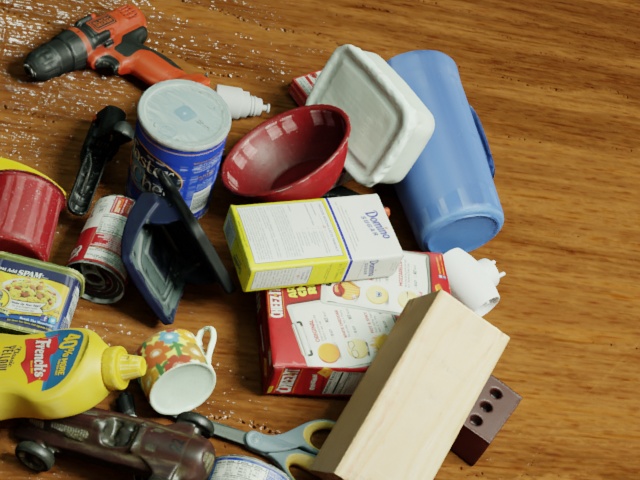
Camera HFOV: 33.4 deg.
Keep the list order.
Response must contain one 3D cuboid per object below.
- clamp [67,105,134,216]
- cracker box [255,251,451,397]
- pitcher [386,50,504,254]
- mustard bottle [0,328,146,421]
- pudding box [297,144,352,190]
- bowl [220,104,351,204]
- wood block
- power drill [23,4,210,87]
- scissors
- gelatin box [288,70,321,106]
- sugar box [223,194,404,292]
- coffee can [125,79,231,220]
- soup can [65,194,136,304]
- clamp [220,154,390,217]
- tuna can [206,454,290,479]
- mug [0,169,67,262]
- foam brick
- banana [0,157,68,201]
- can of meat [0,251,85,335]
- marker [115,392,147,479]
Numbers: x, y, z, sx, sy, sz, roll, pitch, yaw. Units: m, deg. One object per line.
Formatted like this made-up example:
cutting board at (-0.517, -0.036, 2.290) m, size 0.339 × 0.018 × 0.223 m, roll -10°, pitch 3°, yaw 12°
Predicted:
clamp at (-0.242, -0.113, 1.208) m, size 0.039 × 0.120 × 0.171 m, roll 33°, pitch 26°, yaw -26°
cracker box at (0.040, 0.090, 1.170) m, size 0.213 × 0.072 × 0.164 m, roll 3°, pitch 51°, yaw -13°
pitcher at (0.149, -0.104, 1.325) m, size 0.149 × 0.145 × 0.243 m, roll -16°, pitch 60°, yaw 1°
mustard bottle at (-0.257, 0.126, 1.007) m, size 0.192 × 0.058 × 0.096 m, roll -5°, pitch 37°, yaw 12°
pudding box at (-0.005, -0.113, 1.315) m, size 0.114 × 0.039 × 0.089 m, roll 34°, pitch 36°, yaw 22°
bowl at (-0.030, -0.085, 1.216) m, size 0.162 × 0.055 × 0.162 m, roll -19°, pitch 36°, yaw 14°
wood block at (0.088, 0.163, 1.050) m, size 0.090 × 0.091 × 0.206 m, roll 35°, pitch 72°, yaw -7°
power drill at (-0.244, -0.207, 1.320) m, size 0.188 × 0.057 × 0.184 m, roll 40°, pitch 52°, yaw 15°
scissors at (-0.051, 0.195, 1.093) m, size 0.202 × 0.016 × 0.096 m, roll 32°, pitch 53°, yaw 7°
gelatin box at (0.014, -0.189, 1.406) m, size 0.089 × 0.030 × 0.073 m, roll -22°, pitch 63°, yaw -29°
sugar box at (-0.008, 0.002, 1.151) m, size 0.176 × 0.048 × 0.093 m, roll -3°, pitch 52°, yaw -23°
coffee can at (-0.162, -0.096, 1.206) m, size 0.102 × 0.140 × 0.103 m, roll 8°, pitch 51°, yaw -11°
soup can at (-0.228, 0.009, 1.152) m, size 0.068 × 0.069 × 0.102 m, roll 18°, pitch 50°, yaw -3°
clamp at (-0.018, -0.028, 1.261) m, size 0.209 × 0.036 × 0.164 m, roll 10°, pitch 42°, yaw -12°
tuna can at (-0.069, 0.240, 1.009) m, size 0.086 × 0.086 × 0.033 m, roll 20°, pitch 52°, yaw -1°
mug at (-0.333, -0.014, 1.132) m, size 0.117 × 0.093 × 0.081 m, roll -7°, pitch 55°, yaw 16°
foam brick at (0.170, 0.190, 1.144) m, size 0.053 × 0.051 × 0.078 m, roll 36°, pitch 52°, yaw 12°
banana at (-0.378, -0.070, 1.181) m, size 0.197 × 0.037 × 0.069 m, roll 8°, pitch 35°, yaw -15°
can of meat at (-0.301, 0.068, 1.090) m, size 0.102 × 0.057 × 0.084 m, roll 14°, pitch 53°, yaw -5°
marker at (-0.180, 0.203, 1.046) m, size 0.020 × 0.020 × 0.121 m, roll -7°, pitch 56°, yaw -22°
